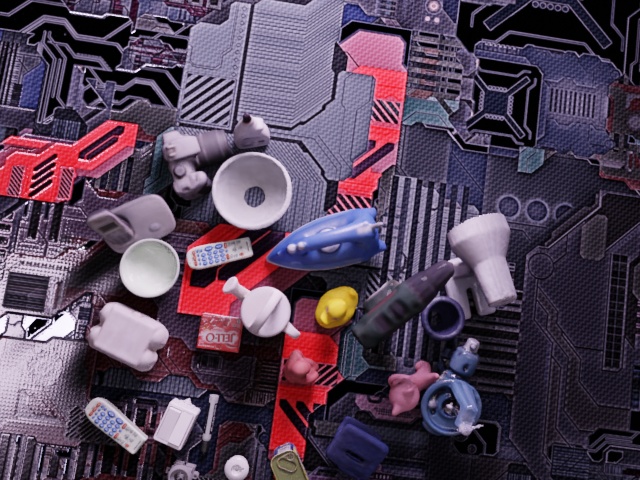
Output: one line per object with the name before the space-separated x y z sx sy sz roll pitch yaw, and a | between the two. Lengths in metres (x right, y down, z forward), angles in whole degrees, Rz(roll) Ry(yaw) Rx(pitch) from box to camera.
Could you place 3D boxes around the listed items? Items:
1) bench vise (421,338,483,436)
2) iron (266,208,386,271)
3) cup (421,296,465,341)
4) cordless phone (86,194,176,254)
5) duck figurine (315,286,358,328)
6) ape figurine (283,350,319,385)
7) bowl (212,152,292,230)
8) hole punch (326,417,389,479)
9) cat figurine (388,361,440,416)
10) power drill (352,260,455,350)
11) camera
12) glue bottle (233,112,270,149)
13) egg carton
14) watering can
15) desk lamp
bench vise | 0.267 0.298 1.138 0.121 0.219 0.207 4 84 -3
iron | 0.011 0.004 1.193 0.258 0.141 0.119 -15 85 -5
cup | 0.239 0.158 1.214 0.118 0.095 0.092 34 83 1
cordless phone | -0.380 -0.042 1.151 0.147 0.185 0.094 -28 86 -6
duck figurine | 0.038 0.142 1.208 0.104 0.086 0.077 -42 88 -7
ape figurine | -0.040 0.267 1.186 0.076 0.092 0.078 -19 85 -5
bowl | -0.144 -0.100 1.228 0.167 0.074 0.167 0 84 -3
hole punch | 0.076 0.435 1.176 0.108 0.091 0.101 31 83 0
cat figurine | 0.190 0.307 1.184 0.128 0.117 0.067 -27 86 -6
power drill | 0.157 0.126 1.155 0.230 0.208 0.075 -41 87 -7
camera | -0.256 -0.174 1.216 0.137 0.100 0.143 -18 85 -5
glue bottle | -0.146 -0.233 1.192 0.078 0.173 0.037 -9 84 -4
egg carton | -0.394 0.198 1.183 0.150 0.069 0.107 25 83 -1
watering can | -0.116 0.141 1.144 0.173 0.194 0.101 15 83 -2
desk lamp | 0.328 0.060 1.171 0.118 0.213 0.203 -13 85 -5
